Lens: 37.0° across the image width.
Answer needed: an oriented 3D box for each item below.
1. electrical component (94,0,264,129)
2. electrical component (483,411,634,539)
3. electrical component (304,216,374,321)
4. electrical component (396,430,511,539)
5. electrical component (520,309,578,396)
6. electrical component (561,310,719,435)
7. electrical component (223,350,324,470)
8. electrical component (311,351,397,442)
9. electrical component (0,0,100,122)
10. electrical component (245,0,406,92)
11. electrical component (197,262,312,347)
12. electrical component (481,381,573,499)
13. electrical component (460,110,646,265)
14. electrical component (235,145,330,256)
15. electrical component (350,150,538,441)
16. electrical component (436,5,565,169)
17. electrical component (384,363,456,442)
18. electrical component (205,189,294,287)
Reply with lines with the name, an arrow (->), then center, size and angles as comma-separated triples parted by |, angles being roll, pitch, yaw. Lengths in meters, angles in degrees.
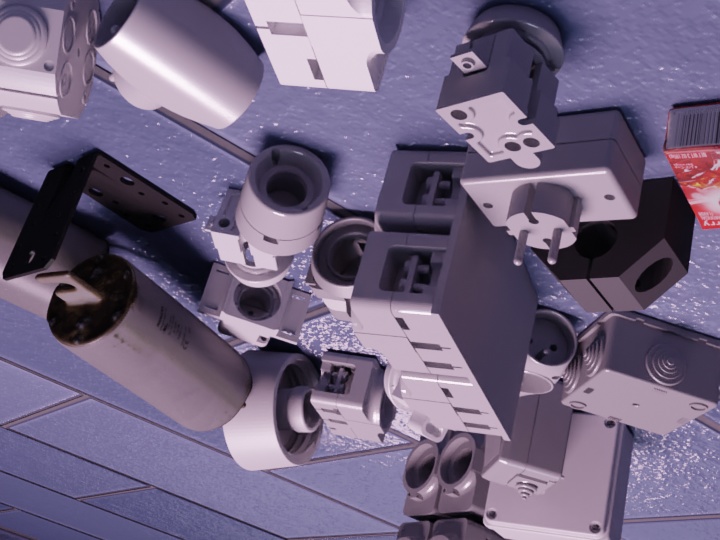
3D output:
electrical component -> -0.104, -0.108, 0.568 | 0.077, 0.043, 0.079 | 32, 150, -32
electrical component -> 0.172, 0.179, 0.924 | 0.109, 0.108, 0.056 | 1, 154, 28
electrical component -> 0.000, 0.000, 0.715 | 0.078, 0.058, 0.057 | 8, 156, 18
electrical component -> 0.085, 0.235, 0.997 | 0.060, 0.186, 0.105 | 28, 152, -25
electrical component -> 0.107, 0.056, 0.784 | 0.079, 0.044, 0.077 | 18, 155, -5
electrical component -> 0.199, 0.075, 0.764 | 0.100, 0.048, 0.099 | 18, 155, -4
electrical component -> -0.069, 0.124, 0.956 | 0.060, 0.108, 0.108 | -4, 149, 24
electrical component -> -0.001, 0.114, 0.958 | 0.056, 0.050, 0.089 | 7, 154, 18
electrical component -> -0.168, -0.115, 0.549 | 0.051, 0.080, 0.080 | 9, 155, 0
electrical component -> -0.013, -0.124, 0.473 | 0.056, 0.050, 0.089 | 7, 154, 17
electrical component -> -0.084, 0.030, 0.843 | 0.081, 0.042, 0.063 | 20, 156, -7
electrical component -> 0.133, 0.137, 0.874 | 0.061, 0.096, 0.061 | 16, 155, -1
electrical component -> 0.098, -0.036, 0.562 | 0.083, 0.075, 0.047 | -2, 150, 33
electrical component -> -0.046, -0.043, 0.656 | 0.055, 0.055, 0.047 | 17, 152, -4
electrical component -> 0.055, 0.020, 0.666 | 0.060, 0.105, 0.186 | 4, 153, 23
electrical component -> 0.067, -0.088, 0.496 | 0.048, 0.055, 0.066 | -9, 146, 41
electrical component -> 0.056, 0.091, 0.856 | 0.058, 0.078, 0.057 | 35, 170, -36
electrical component -> -0.070, -0.020, 0.728 | 0.066, 0.048, 0.055 | 11, 147, 11
